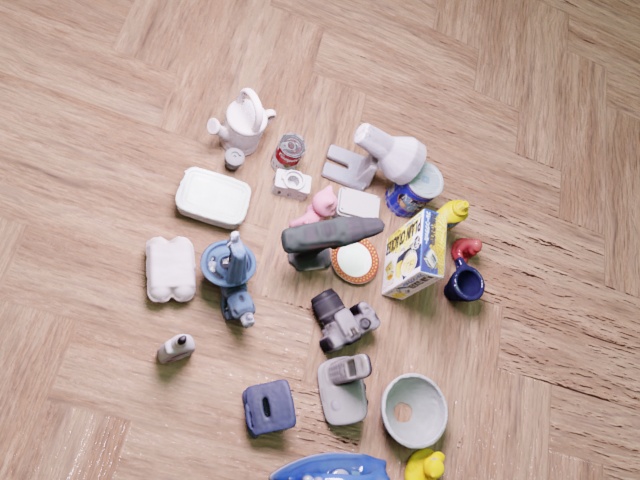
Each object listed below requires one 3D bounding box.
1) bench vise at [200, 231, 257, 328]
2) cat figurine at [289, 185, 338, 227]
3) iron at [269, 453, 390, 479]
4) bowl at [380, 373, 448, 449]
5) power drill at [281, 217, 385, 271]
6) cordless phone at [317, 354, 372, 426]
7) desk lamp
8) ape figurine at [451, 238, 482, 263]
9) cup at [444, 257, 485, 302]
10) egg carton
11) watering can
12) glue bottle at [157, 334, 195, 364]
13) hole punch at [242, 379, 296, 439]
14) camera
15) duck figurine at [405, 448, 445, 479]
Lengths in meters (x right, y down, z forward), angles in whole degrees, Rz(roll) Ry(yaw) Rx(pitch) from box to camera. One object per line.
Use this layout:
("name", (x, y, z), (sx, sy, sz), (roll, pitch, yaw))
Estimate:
("bench vise", (-0.171, 0.074, 1.231), (0.122, 0.219, 0.207), (-36, 85, -26))
("cat figurine", (-0.005, -0.070, 1.399), (0.067, 0.117, 0.128), (44, 63, 1))
("iron", (0.034, 0.503, 1.189), (0.259, 0.141, 0.118), (9, 68, -16))
("bowl", (0.206, 0.397, 1.326), (0.168, 0.074, 0.167), (7, 69, -17))
("power drill", (0.012, 0.005, 1.327), (0.230, 0.208, 0.075), (-7, 73, -21))
("cordless phone", (0.067, 0.322, 1.243), (0.094, 0.184, 0.147), (-7, 73, -21))
("desk lamp", (0.136, -0.205, 1.445), (0.203, 0.213, 0.118), (19, 66, -12))
("ape figurine", (0.395, 0.024, 1.519), (0.078, 0.092, 0.076), (-4, 72, -20))
("cup", (0.357, 0.109, 1.473), (0.092, 0.094, 0.118), (-9, 74, -22))
("egg carton", (-0.328, 0.065, 1.263), (0.107, 0.069, 0.150), (-2, 72, -20))
("watering can", (-0.183, -0.284, 1.372), (0.101, 0.193, 0.173), (44, 63, 0))
("glue bottle", (-0.287, 0.215, 1.164), (0.078, 0.173, 0.037), (-19, 78, -24))
("hole punch", (-0.109, 0.360, 1.219), (0.101, 0.091, 0.108), (-7, 73, -21))
("camera", (0.052, 0.175, 1.339), (0.143, 0.100, 0.137), (-26, 81, -25))
("duck figurine", (0.243, 0.519, 1.288), (0.077, 0.086, 0.105), (42, 63, -1))
